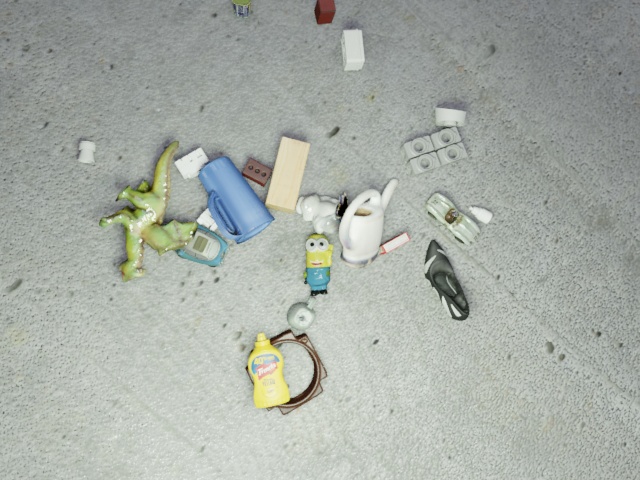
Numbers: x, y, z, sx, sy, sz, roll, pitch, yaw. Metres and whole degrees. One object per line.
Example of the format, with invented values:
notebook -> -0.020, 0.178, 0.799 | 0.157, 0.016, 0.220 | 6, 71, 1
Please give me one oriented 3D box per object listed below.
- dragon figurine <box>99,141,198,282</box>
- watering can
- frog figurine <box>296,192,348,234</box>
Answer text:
dragon figurine -> -0.449, -0.068, 1.449 | 0.243, 0.413, 0.121 | 34, -8, 8
watering can -> 0.149, -0.052, 1.530 | 0.104, 0.220, 0.352 | 18, 29, 27
frog figurine -> 0.005, -0.078, 1.550 | 0.159, 0.140, 0.120 | -6, -38, 24
